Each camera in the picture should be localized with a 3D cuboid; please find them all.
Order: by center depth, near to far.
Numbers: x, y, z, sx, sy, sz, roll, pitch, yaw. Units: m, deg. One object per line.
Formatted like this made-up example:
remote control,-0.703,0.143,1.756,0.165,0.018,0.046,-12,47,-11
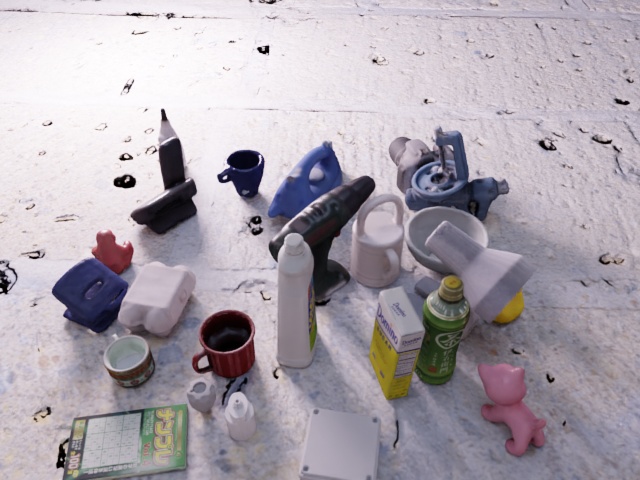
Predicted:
camera,0.231,-0.196,1.343,0.143,0.101,0.136,-15,46,-15

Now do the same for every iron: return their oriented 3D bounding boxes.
iron,-0.014,-0.145,1.260,0.118,0.141,0.259,19,47,18

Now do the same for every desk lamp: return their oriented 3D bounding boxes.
desk lamp,0.244,0.078,0.978,0.202,0.214,0.118,31,52,28

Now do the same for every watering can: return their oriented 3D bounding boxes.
watering can,0.105,-0.014,1.086,0.101,0.194,0.172,-32,52,-28

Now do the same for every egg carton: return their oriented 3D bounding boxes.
egg carton,-0.294,0.107,1.049,0.107,0.069,0.150,8,44,8

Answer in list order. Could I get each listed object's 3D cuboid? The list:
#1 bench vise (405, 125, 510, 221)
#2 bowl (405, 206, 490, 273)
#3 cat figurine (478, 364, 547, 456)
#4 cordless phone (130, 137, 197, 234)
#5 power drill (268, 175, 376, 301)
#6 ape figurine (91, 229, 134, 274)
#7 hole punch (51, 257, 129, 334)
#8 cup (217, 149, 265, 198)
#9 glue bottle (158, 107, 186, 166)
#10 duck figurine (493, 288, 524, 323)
bench vise,0.291,-0.147,1.207,0.207,0.220,0.121,-6,44,-6
bowl,0.249,0.012,1.147,0.167,0.075,0.167,0,44,0
cat figurine,0.295,0.245,0.874,0.067,0.118,0.127,-20,48,-20
cordless phone,-0.335,-0.120,1.200,0.094,0.185,0.148,28,51,26
power drill,0.010,0.004,1.057,0.230,0.208,0.075,-32,52,-29
ape figurine,-0.412,0.016,1.126,0.078,0.092,0.076,1,44,1
hole punch,-0.410,0.097,1.043,0.101,0.091,0.109,19,47,19
cup,-0.176,-0.137,1.284,0.118,0.095,0.091,-33,53,-30
glue bottle,-0.348,-0.227,1.320,0.037,0.173,0.078,6,44,7
duck figurine,0.342,0.095,1.053,0.077,0.086,0.105,25,49,24
